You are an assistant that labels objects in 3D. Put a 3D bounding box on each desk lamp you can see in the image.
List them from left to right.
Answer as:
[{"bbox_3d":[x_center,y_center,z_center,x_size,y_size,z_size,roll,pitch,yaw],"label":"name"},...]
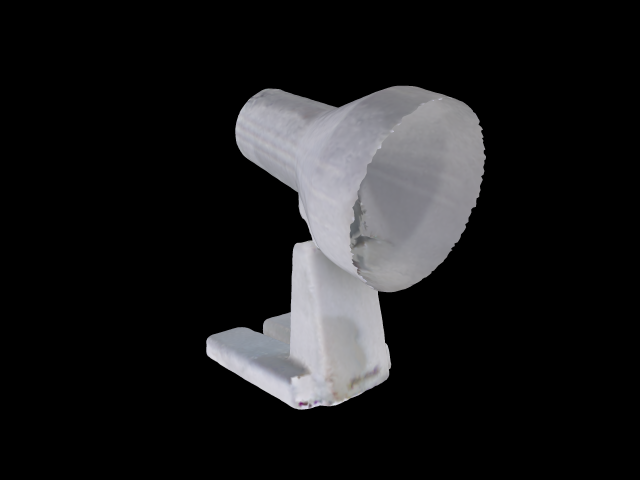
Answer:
[{"bbox_3d":[0.004,0.001,0.400,0.118,0.213,0.202,-10,15,-42],"label":"desk lamp"}]
